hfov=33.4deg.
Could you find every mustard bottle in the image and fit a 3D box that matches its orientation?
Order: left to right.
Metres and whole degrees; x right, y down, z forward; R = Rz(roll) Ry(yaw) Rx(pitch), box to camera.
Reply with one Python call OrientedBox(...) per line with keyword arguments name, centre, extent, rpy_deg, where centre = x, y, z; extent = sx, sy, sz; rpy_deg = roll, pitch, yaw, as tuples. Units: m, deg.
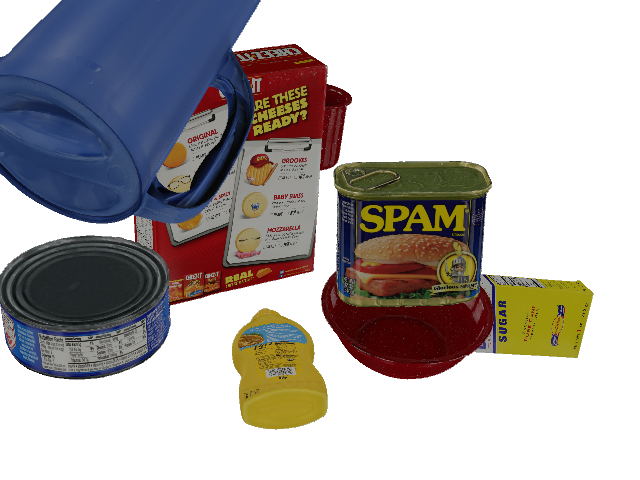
OrientedBox(name="mustard bottle", centre=(-0.053, 0.137, 1.236), extent=(0.096, 0.058, 0.191), rpy_deg=(-7, 31, -7))

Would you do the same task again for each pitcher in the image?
OrientedBox(name="pitcher", centre=(-0.125, -0.133, 0.775), extent=(0.145, 0.242, 0.149), rpy_deg=(6, -41, 28))

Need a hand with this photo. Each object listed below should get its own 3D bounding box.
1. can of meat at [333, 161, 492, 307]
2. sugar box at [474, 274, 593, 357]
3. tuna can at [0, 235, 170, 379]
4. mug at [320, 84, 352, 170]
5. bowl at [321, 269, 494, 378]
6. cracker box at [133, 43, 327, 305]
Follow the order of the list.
OrientedBox(name="can of meat", centre=(0.059, -0.004, 0.712), extent=(0.102, 0.084, 0.057), rpy_deg=(-1, 24, -1))
OrientedBox(name="sugar box", centre=(0.241, 0.093, 1.319), extent=(0.176, 0.093, 0.048), rpy_deg=(3, 18, -16))
OrientedBox(name="tuna can", centre=(-0.120, 0.033, 0.547), extent=(0.086, 0.034, 0.086), rpy_deg=(1, 31, -1))
OrientedBox(name="mug", centre=(-0.010, -0.136, 1.243), extent=(0.093, 0.081, 0.117), rpy_deg=(17, 27, 18))
OrientedBox(name="bowl", centre=(0.079, 0.080, 1.008), extent=(0.162, 0.055, 0.162), rpy_deg=(3, 37, -2))
OrientedBox(name="cracker box", centre=(-0.085, -0.059, 0.964), extent=(0.164, 0.214, 0.072), rpy_deg=(-13, 33, -25))
